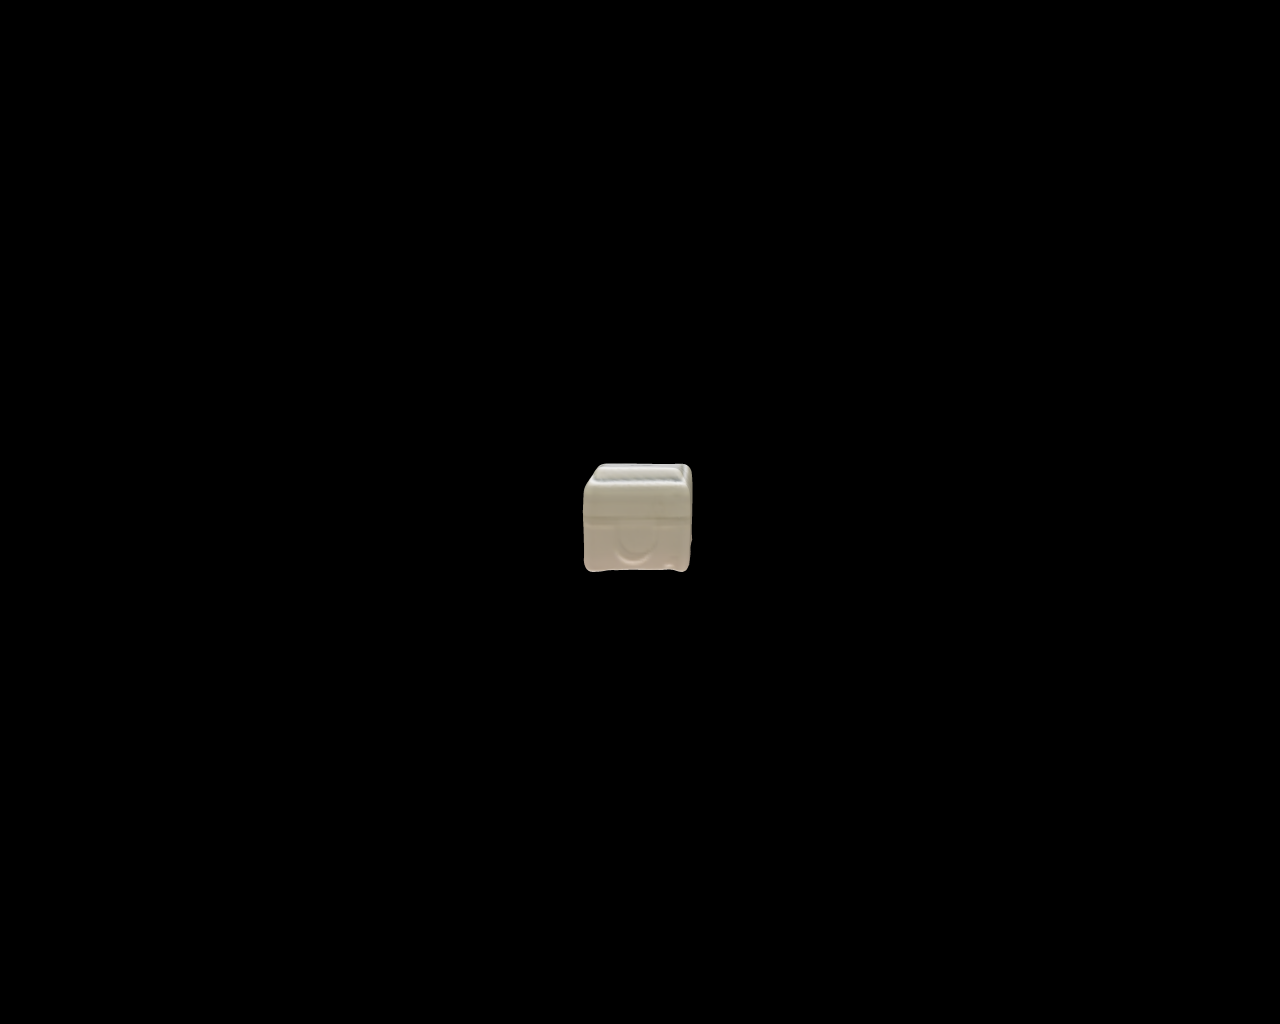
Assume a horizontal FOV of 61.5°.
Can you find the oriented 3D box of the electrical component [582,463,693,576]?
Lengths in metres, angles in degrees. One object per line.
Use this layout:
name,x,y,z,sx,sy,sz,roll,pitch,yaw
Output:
electrical component,0.001,-0.003,0.650,0.062,0.061,0.096,1,11,4
